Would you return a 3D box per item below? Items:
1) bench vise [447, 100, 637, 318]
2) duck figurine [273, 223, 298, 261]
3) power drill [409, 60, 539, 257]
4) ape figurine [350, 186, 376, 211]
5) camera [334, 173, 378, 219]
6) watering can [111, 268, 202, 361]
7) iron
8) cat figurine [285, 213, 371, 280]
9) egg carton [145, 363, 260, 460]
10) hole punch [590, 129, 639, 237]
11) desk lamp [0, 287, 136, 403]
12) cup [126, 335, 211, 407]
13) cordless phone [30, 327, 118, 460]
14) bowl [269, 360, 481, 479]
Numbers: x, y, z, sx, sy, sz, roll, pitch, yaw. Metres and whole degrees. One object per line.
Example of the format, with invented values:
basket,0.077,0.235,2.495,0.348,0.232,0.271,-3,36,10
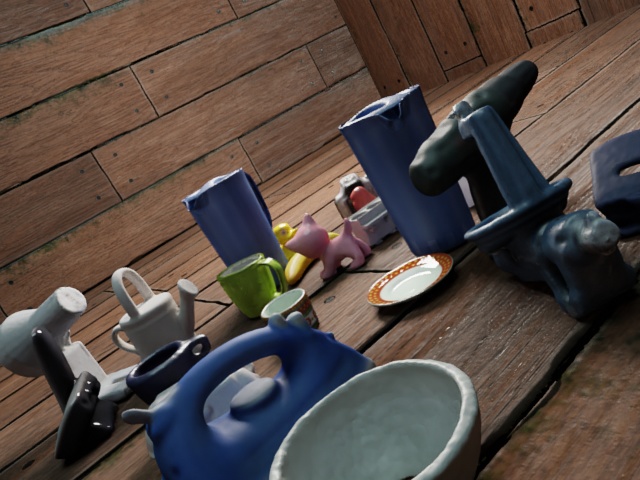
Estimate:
bench vise,0.215,-0.046,0.567,0.122,0.220,0.207,-34,15,-22
duck figurine,-0.072,0.005,1.250,0.104,0.086,0.078,-15,19,45
power drill,0.230,-0.095,0.742,0.230,0.208,0.075,-34,14,-20
ape figurine,0.094,-0.067,1.167,0.076,0.092,0.078,-20,16,32
camera,0.097,-0.112,1.309,0.143,0.101,0.136,-28,13,1
watering can,-0.288,0.129,0.994,0.173,0.194,0.100,-31,14,-11
iron,-0.059,0.150,0.564,0.259,0.141,0.118,-37,16,-32
cat figurine,0.009,0.004,1.021,0.127,0.118,0.067,-22,15,25
egg carton,-0.138,0.202,0.686,0.150,0.069,0.107,-31,14,-11
hole punch,0.361,-0.068,0.633,0.108,0.091,0.101,-19,17,36
desk lamp,-0.443,0.196,1.017,0.203,0.214,0.118,-23,15,21
cup,-0.186,0.191,0.771,0.118,0.095,0.091,-33,14,-18
cordless phone,-0.399,0.226,0.874,0.094,0.185,0.147,-32,14,-15
bowl,0.051,0.167,0.425,0.167,0.075,0.167,-27,14,7
